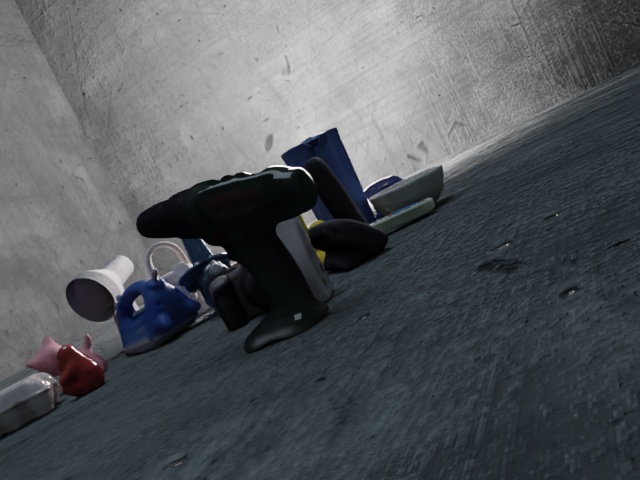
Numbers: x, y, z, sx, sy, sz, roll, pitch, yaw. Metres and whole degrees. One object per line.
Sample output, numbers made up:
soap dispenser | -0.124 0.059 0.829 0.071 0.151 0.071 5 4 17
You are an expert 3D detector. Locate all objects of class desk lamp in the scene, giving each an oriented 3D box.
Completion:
desk lamp | -0.475 0.149 1.368 0.117 0.213 0.203 -25 5 21

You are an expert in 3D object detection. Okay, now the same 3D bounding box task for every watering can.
watering can | -0.332 0.092 1.335 0.172 0.194 0.101 -23 6 40

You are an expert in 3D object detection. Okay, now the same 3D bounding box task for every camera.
camera | -0.100 0.067 0.882 0.143 0.101 0.136 -27 5 -8

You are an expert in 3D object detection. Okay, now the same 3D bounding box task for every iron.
iron | -0.370 0.152 1.196 0.257 0.141 0.119 -23 6 39

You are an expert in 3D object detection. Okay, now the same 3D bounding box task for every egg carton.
egg carton | -0.532 0.291 0.996 0.150 0.069 0.107 -28 5 -15

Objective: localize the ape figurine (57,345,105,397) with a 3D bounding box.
ape figurine | -0.423 0.224 0.996 0.076 0.092 0.078 -24 5 31

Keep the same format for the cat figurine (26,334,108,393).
cat figurine | -0.512 0.240 1.152 0.128 0.118 0.067 -28 5 -21

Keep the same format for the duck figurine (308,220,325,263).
duck figurine | 0.010 0.004 1.075 0.077 0.086 0.104 -28 5 -15

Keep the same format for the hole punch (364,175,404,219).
hole punch | 0.175 -0.110 1.405 0.109 0.091 0.101 -28 5 -13

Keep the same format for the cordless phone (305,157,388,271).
cordless phone | 0.021 -0.046 0.949 0.094 0.185 0.147 -29 5 -25

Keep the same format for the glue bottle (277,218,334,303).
glue bottle | -0.036 0.004 0.768 0.037 0.173 0.078 -26 5 11

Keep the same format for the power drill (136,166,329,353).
power drill | -0.090 0.019 0.679 0.229 0.208 0.076 -25 5 20

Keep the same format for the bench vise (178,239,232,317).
bench vise | -0.225 0.039 1.159 0.122 0.220 0.207 -30 6 -37

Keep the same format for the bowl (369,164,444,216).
bowl | 0.189 -0.089 1.184 0.167 0.075 0.167 -26 4 3
